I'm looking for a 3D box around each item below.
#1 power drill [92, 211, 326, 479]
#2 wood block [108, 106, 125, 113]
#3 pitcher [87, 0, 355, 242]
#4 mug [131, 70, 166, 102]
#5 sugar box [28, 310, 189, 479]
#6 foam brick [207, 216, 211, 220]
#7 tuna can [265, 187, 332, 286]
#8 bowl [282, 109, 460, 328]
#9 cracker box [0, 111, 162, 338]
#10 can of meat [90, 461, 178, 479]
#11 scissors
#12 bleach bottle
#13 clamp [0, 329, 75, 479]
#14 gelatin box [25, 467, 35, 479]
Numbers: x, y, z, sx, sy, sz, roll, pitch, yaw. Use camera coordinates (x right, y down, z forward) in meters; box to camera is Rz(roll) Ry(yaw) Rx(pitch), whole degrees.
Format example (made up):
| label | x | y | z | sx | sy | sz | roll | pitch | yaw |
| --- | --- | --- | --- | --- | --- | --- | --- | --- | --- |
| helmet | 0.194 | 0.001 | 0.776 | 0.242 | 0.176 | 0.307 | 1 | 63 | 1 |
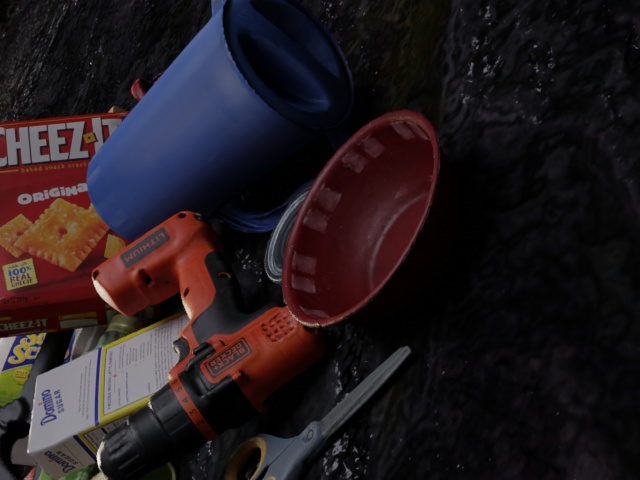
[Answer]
| label | x | y | z | sx | sy | sz | roll | pitch | yaw |
| --- | --- | --- | --- | --- | --- | --- | --- | --- | --- |
| power drill | -0.107 | 0.074 | 0.805 | 0.184 | 0.057 | 0.188 | -33 | 47 | -6 |
| wood block | -0.260 | -0.044 | 1.240 | 0.206 | 0.090 | 0.091 | -42 | 32 | 31 |
| pitcher | -0.088 | -0.083 | 0.902 | 0.243 | 0.144 | 0.149 | -36 | 46 | 40 |
| mug | -0.142 | -0.127 | 1.094 | 0.093 | 0.117 | 0.081 | -47 | 35 | 14 |
| sugar box | -0.148 | 0.120 | 0.868 | 0.176 | 0.048 | 0.093 | -26 | 35 | 11 |
| foam brick | -0.122 | -0.054 | 1.055 | 0.078 | 0.053 | 0.051 | -39 | 34 | 38 |
| tuna can | -0.005 | 0.001 | 0.824 | 0.086 | 0.033 | 0.086 | -42 | 33 | 34 |
| bowl | 0.043 | -0.005 | 0.722 | 0.162 | 0.055 | 0.162 | -41 | 33 | 34 |
| cracker box | -0.250 | -0.020 | 1.051 | 0.072 | 0.164 | 0.214 | 103 | 158 | -60 |
| can of meat | -0.160 | 0.226 | 0.851 | 0.084 | 0.057 | 0.102 | -41 | 33 | 30 |
| scissors | -0.012 | 0.130 | 0.733 | 0.202 | 0.016 | 0.096 | -55 | 28 | 11 |
| bleach bottle | -0.306 | 0.117 | 1.151 | 0.068 | 0.102 | 0.251 | 116 | 162 | -44 |
| clamp | -0.297 | 0.169 | 1.016 | 0.164 | 0.036 | 0.210 | -19 | 59 | 6 |
| gelatin box | -0.260 | 0.246 | 1.029 | 0.073 | 0.030 | 0.089 | -48 | 30 | 21 |
